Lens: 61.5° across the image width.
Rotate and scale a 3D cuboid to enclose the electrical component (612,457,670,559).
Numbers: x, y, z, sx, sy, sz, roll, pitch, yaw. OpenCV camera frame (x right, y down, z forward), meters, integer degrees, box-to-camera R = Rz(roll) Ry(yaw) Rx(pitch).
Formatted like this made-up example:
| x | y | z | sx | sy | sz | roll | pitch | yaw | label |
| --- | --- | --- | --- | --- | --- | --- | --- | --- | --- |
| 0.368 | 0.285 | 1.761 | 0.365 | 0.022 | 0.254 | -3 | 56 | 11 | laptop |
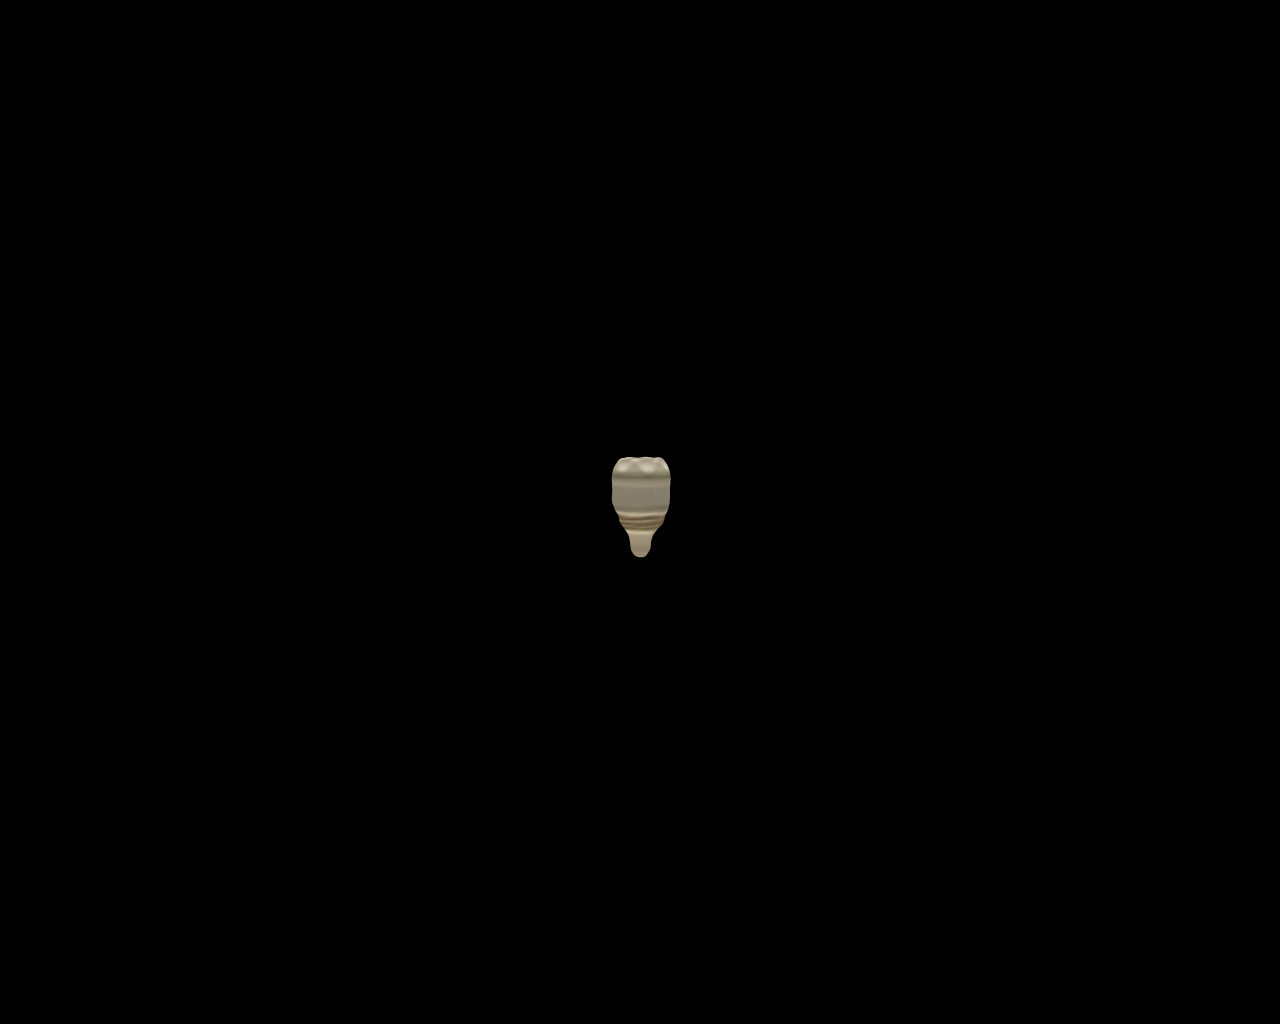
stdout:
| x | y | z | sx | sy | sz | roll | pitch | yaw | label |
| --- | --- | --- | --- | --- | --- | --- | --- | --- | --- |
| 0.001 | -0.003 | 0.650 | 0.035 | 0.061 | 0.035 | 0 | 5 | 0 | electrical component |
